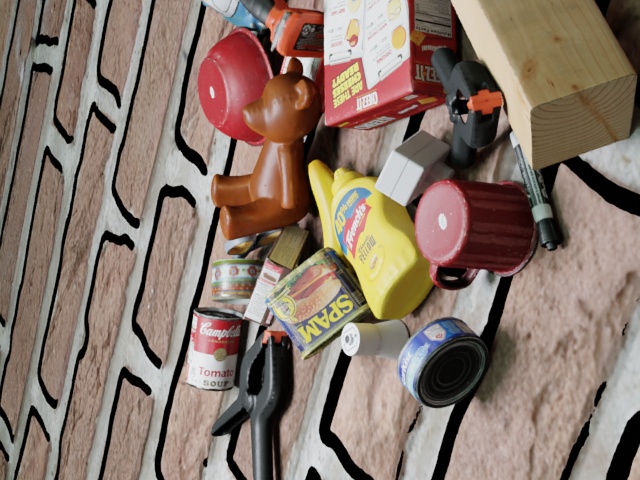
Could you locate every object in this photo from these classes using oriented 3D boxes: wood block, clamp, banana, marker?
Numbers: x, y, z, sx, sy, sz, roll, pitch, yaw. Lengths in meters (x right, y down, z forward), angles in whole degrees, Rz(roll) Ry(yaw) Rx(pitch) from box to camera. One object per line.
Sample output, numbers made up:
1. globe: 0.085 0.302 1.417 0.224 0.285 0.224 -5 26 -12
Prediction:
1. wood block: 0.185 -0.177 0.915 0.091 0.090 0.206 70 -179 -58
2. clamp: -0.077 0.216 1.362 0.165 0.036 0.210 49 127 48
3. banana: 0.010 0.007 1.229 0.037 0.070 0.198 14 -97 -80
4. marker: 0.197 -0.046 0.974 0.020 0.020 0.121 -39 55 49
5. clamp: 0.138 -0.115 0.991 0.171 0.039 0.120 -102 -5 -76

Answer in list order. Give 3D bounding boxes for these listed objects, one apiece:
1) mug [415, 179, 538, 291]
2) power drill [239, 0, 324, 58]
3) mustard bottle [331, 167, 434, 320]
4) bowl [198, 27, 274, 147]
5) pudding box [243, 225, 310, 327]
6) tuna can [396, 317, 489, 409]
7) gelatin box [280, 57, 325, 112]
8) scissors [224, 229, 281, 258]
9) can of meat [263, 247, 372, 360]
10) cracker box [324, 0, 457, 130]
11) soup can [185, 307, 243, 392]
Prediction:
1. mug: 0.139 -0.004 1.003 0.093 0.081 0.117 54 130 46
2. power drill: -0.048 -0.287 1.278 0.188 0.184 0.057 43 124 32
3. mustard bottle: 0.058 -0.012 1.154 0.096 0.058 0.192 -63 38 35
4. bowl: -0.119 -0.200 1.423 0.162 0.055 0.162 33 130 52
5. pudding box: -0.052 0.041 1.292 0.113 0.039 0.090 -71 2 -64
6. tuna can: 0.118 0.118 1.019 0.034 0.085 0.086 46 124 48
7. gelatin box: -0.014 -0.205 1.318 0.089 0.030 0.073 37 117 50
8. scissors: -0.086 0.010 1.405 0.202 0.096 0.016 105 145 -80
9. can of meat: -0.001 0.069 1.182 0.102 0.057 0.084 -38 79 10
10. cracker box: 0.073 -0.239 1.146 0.164 0.072 0.214 -13 77 58
11. soup can: -0.144 0.147 1.447 0.069 0.068 0.102 19 103 57
